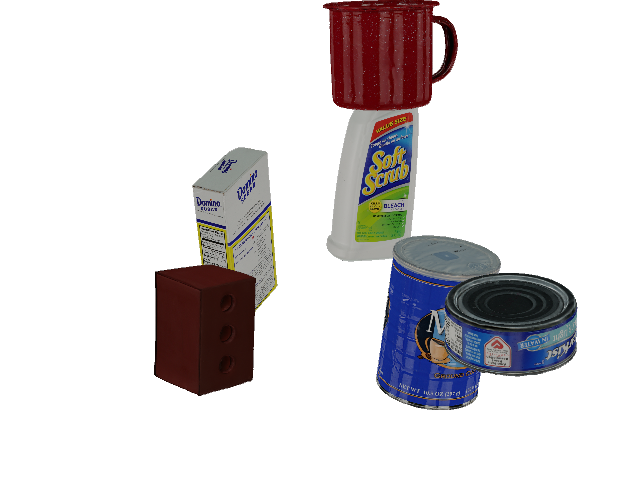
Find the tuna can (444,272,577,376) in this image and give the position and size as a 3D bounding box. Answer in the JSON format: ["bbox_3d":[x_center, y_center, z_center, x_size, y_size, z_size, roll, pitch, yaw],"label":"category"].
[{"bbox_3d":[0.123,0.052,0.691,0.086,0.034,0.086,-3,22,1],"label":"tuna can"}]

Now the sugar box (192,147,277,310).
[{"bbox_3d":[-0.090,-0.002,1.141,0.048,0.176,0.093,12,36,24],"label":"sugar box"}]

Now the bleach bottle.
[{"bbox_3d":[0.065,-0.104,1.261,0.102,0.251,0.068,-4,19,-20],"label":"bleach bottle"}]

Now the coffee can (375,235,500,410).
[{"bbox_3d":[0.113,0.078,1.034,0.103,0.140,0.103,6,20,-2],"label":"coffee can"}]

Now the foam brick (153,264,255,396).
[{"bbox_3d":[-0.081,0.060,0.749,0.051,0.078,0.052,13,17,43],"label":"foam brick"}]

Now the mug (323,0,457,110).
[{"bbox_3d":[0.060,-0.152,0.865,0.117,0.081,0.093,-10,17,-27],"label":"mug"}]
